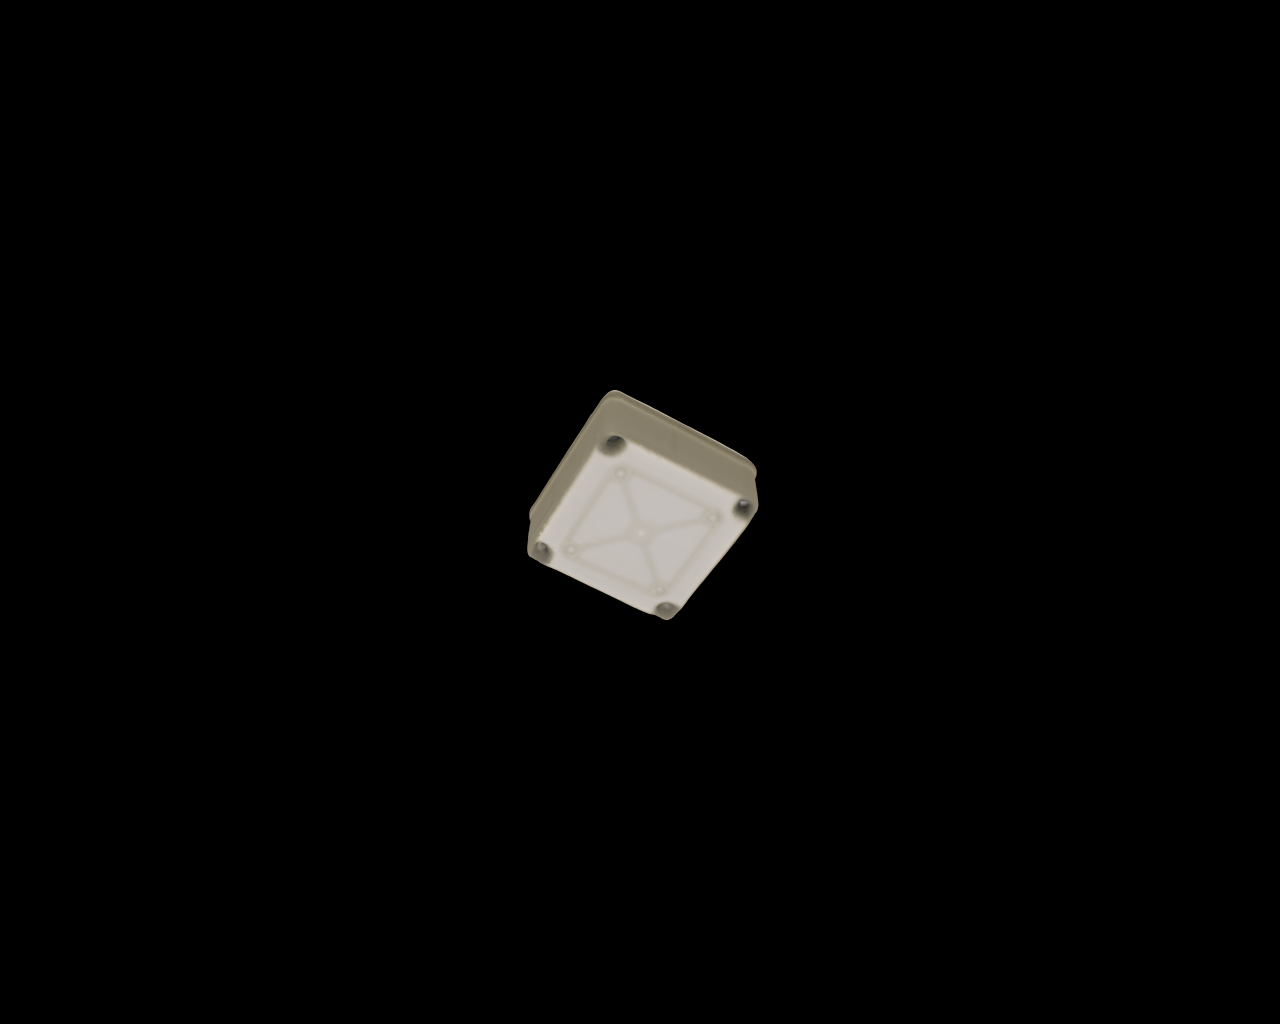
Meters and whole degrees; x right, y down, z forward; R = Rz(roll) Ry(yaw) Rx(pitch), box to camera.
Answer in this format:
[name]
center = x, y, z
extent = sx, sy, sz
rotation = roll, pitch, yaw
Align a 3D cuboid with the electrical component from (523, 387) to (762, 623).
[electrical component]
center = 0.001, -0.003, 0.650
extent = 0.109, 0.108, 0.056
rotation = 26, 30, -17
